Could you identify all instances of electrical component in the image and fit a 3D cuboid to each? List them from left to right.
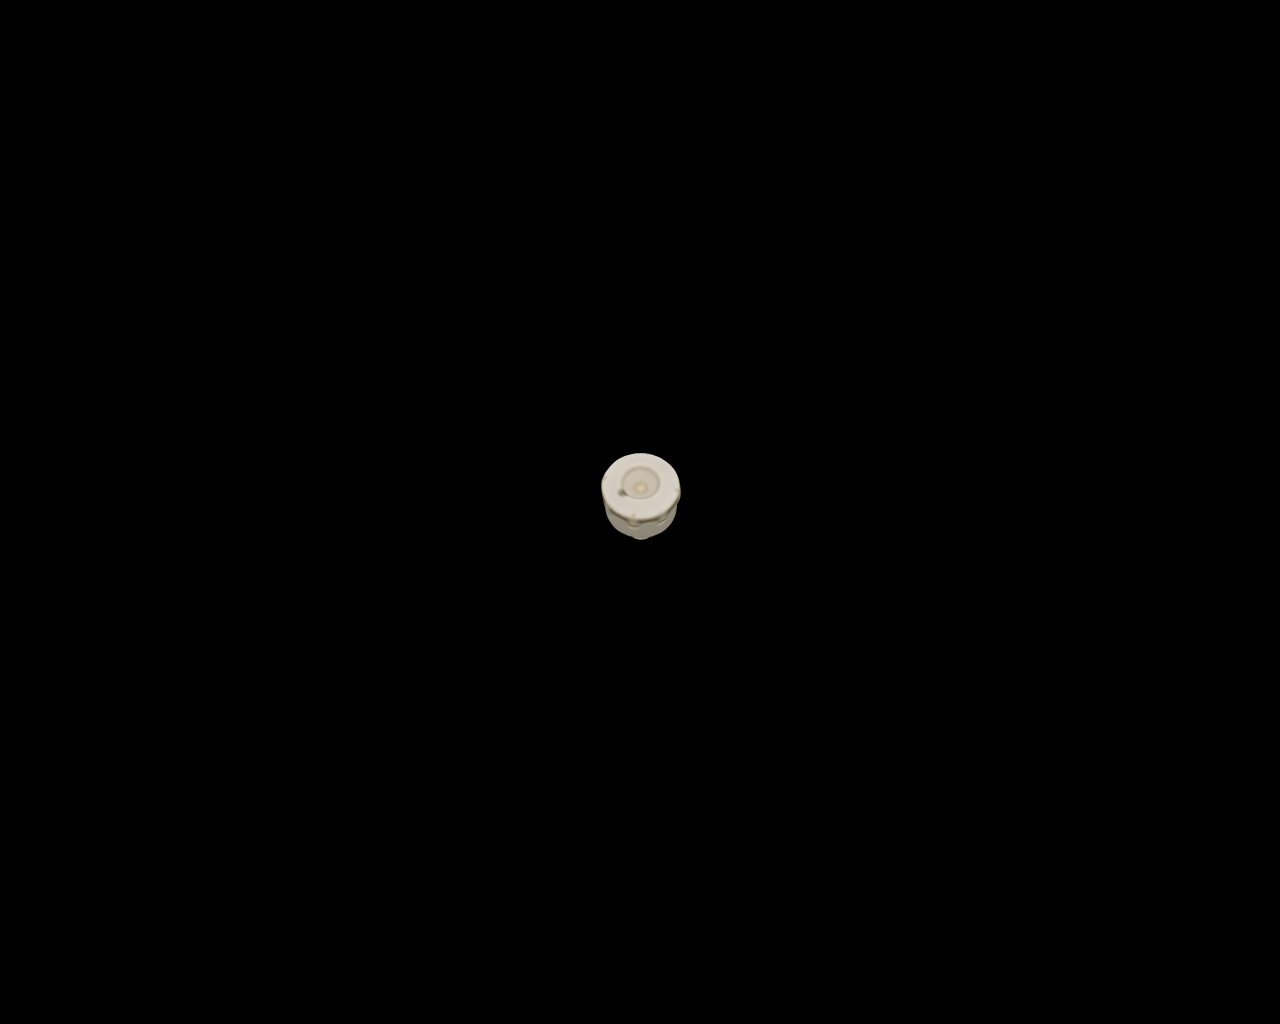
[{"bbox_3d":[0.001,-0.003,0.650,0.048,0.048,0.062,0,-30,0],"label":"electrical component"}]
